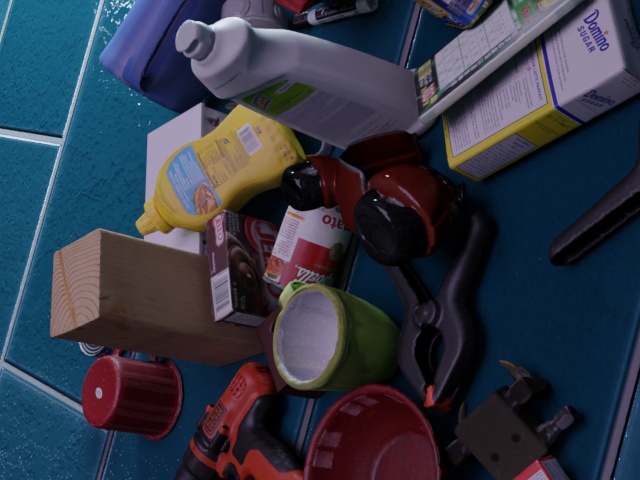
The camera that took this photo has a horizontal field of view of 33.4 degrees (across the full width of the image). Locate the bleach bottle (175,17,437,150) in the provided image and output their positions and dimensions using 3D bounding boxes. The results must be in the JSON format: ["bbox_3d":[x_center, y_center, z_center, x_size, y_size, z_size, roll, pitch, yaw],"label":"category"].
[{"bbox_3d":[-0.014,-0.144,0.951,0.103,0.250,0.068,-33,54,38],"label":"bleach bottle"}]

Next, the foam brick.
[{"bbox_3d":[-0.018,0.106,1.025,0.053,0.051,0.078,-47,47,28],"label":"foam brick"}]

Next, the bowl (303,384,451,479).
[{"bbox_3d":[0.058,0.205,0.902,0.162,0.055,0.162,-19,63,44],"label":"bowl"}]

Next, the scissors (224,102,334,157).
[{"bbox_3d":[-0.038,-0.150,1.161,0.202,0.016,0.096,41,111,46],"label":"scissors"}]

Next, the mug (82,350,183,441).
[{"bbox_3d":[-0.212,0.163,1.203,0.093,0.081,0.117,-3,75,48],"label":"mug"}]

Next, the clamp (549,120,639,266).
[{"bbox_3d":[0.267,-0.046,0.764,0.165,0.036,0.210,35,104,48],"label":"clamp"}]

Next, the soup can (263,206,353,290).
[{"bbox_3d":[-0.007,0.001,1.036,0.069,0.068,0.102,25,96,50],"label":"soup can"}]

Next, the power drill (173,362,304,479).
[{"bbox_3d":[-0.071,0.238,1.036,0.184,0.057,0.188,-59,42,16],"label":"power drill"}]

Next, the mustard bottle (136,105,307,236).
[{"bbox_3d":[-0.112,-0.064,1.113,0.192,0.058,0.096,-34,69,10],"label":"mustard bottle"}]

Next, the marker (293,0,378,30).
[{"bbox_3d":[0.013,-0.242,1.133,0.121,0.020,0.020,-2,75,49],"label":"marker"}]

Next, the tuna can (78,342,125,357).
[{"bbox_3d":[-0.263,0.104,1.318,0.086,0.033,0.086,-19,63,44],"label":"tuna can"}]

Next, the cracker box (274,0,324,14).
[{"bbox_3d":[0.018,-0.337,1.063,0.214,0.072,0.164,-57,3,18],"label":"cracker box"}]

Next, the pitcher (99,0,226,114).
[{"bbox_3d":[-0.145,-0.274,1.235,0.243,0.144,0.149,-57,43,14],"label":"pitcher"}]

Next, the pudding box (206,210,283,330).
[{"bbox_3d":[-0.067,0.033,1.077,0.039,0.089,0.113,-28,58,42],"label":"pudding box"}]

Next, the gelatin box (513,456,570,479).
[{"bbox_3d":[0.166,0.217,0.785,0.073,0.030,0.089,-48,59,27],"label":"gelatin box"}]

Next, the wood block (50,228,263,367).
[{"bbox_3d":[-0.158,0.064,1.080,0.090,0.205,0.091,-23,62,43],"label":"wood block"}]

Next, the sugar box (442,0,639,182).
[{"bbox_3d":[0.180,-0.128,0.883,0.177,0.048,0.093,-27,53,38],"label":"sugar box"}]

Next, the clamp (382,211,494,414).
[{"bbox_3d":[0.107,0.058,0.912,0.120,0.039,0.171,-34,54,41],"label":"clamp"}]

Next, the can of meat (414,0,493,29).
[{"bbox_3d":[0.105,-0.233,0.951,0.057,0.084,0.102,-56,15,9],"label":"can of meat"}]
